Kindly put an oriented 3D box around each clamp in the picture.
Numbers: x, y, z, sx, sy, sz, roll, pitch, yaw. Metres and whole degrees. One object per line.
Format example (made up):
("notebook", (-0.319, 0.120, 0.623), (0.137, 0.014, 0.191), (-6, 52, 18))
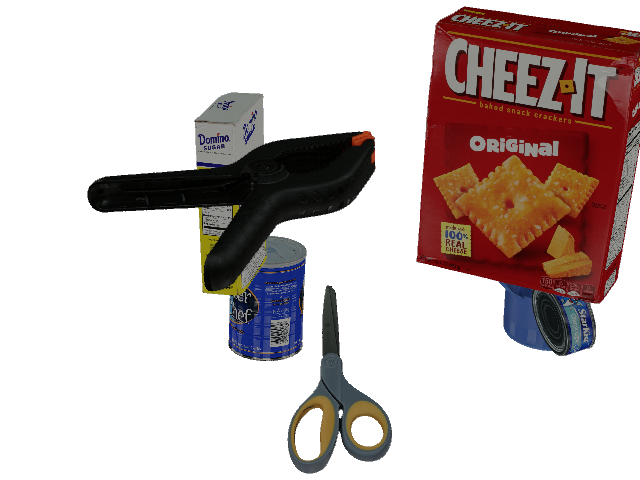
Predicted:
("clamp", (-0.050, -0.038, 0.762), (0.165, 0.036, 0.209), (25, 40, 38))

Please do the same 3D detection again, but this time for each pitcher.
("pitcher", (0.299, 0.021, 1.401), (0.149, 0.243, 0.145), (5, 23, 5))

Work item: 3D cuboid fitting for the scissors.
("scissors", (0.027, 0.118, 0.934), (0.096, 0.016, 0.201), (7, 47, 14))

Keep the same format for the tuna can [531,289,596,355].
("tuna can", (0.263, 0.081, 1.161), (0.033, 0.086, 0.086), (-17, 3, -10))

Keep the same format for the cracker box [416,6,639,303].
("cracker box", (0.170, -0.069, 0.870), (0.164, 0.214, 0.072), (14, 29, 24))

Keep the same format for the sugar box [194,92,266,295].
("sugar box", (-0.084, -0.045, 1.020), (0.048, 0.176, 0.093), (4, 25, 13))

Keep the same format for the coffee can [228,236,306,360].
("coffee can", (-0.072, 0.076, 1.433), (0.103, 0.140, 0.103), (2, 21, -1))
